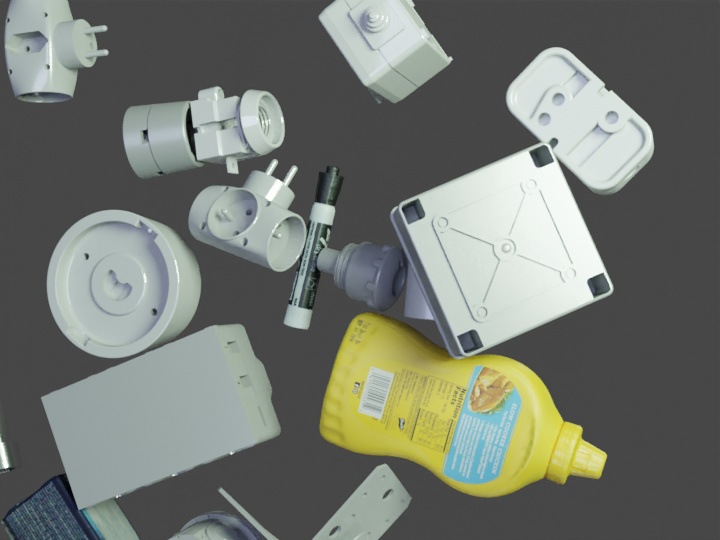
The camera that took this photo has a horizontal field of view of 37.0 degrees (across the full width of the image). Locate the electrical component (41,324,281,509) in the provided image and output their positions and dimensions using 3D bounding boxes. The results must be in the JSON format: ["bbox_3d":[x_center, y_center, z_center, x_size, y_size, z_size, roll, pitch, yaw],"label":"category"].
[{"bbox_3d":[-0.145,0.107,0.799,0.150,0.062,0.089,-23,83,15],"label":"electrical component"}]

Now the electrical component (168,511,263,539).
[{"bbox_3d":[-0.110,0.222,0.788,0.080,0.051,0.080,2,96,21],"label":"electrical component"}]

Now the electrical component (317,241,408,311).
[{"bbox_3d":[0.000,0.000,0.767,0.062,0.048,0.048,16,94,23],"label":"electrical component"}]

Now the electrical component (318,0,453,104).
[{"bbox_3d":[0.014,-0.157,0.738,0.061,0.096,0.061,-36,80,13],"label":"electrical component"}]

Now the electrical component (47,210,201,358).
[{"bbox_3d":[-0.172,0.011,0.809,0.108,0.060,0.108,0,89,17],"label":"electrical component"}]

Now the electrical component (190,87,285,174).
[{"bbox_3d":[-0.090,-0.106,0.795,0.055,0.048,0.066,-9,87,24],"label":"electrical component"}]

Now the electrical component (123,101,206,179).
[{"bbox_3d":[-0.145,-0.099,0.807,0.047,0.055,0.055,-7,87,12],"label":"electrical component"}]

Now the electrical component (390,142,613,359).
[{"bbox_3d":[0.090,-0.012,0.696,0.109,0.056,0.108,-23,87,-4],"label":"electrical component"}]

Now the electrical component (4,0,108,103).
[{"bbox_3d":[-0.232,-0.174,0.839,0.079,0.043,0.077,-4,88,16],"label":"electrical component"}]

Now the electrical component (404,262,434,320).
[{"bbox_3d":[0.073,-0.002,0.746,0.079,0.043,0.077,5,90,9],"label":"electrical component"}]

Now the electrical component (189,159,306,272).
[{"bbox_3d":[-0.074,-0.046,0.786,0.077,0.044,0.079,21,74,31],"label":"electrical component"}]

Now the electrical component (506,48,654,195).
[{"bbox_3d":[0.148,-0.097,0.716,0.053,0.059,0.095,-46,78,11],"label":"electrical component"}]
